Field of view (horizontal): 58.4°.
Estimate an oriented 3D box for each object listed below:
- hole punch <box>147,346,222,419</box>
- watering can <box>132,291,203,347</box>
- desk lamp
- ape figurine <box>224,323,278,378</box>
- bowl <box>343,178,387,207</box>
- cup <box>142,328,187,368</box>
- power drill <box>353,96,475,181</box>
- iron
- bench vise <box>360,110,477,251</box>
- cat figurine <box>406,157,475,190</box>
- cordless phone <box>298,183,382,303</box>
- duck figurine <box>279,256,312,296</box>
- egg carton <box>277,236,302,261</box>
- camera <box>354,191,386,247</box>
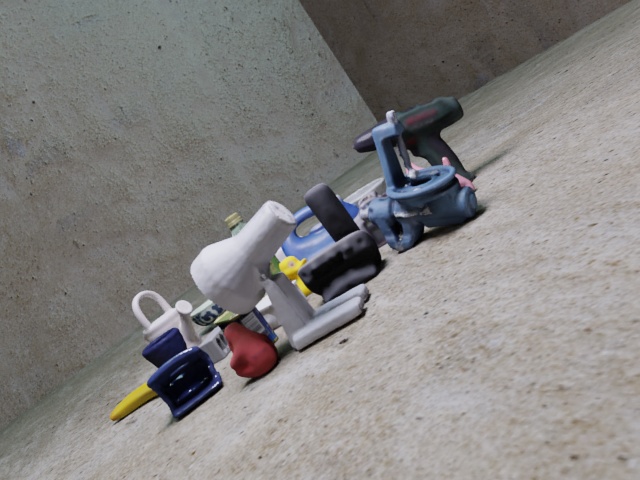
[{"bbox_3d":[-0.233,0.235,0.979,0.109,0.091,0.101,-36,8,-12],"label":"hole punch"},{"bbox_3d":[-0.356,0.198,1.337,0.173,0.194,0.101,-33,8,10],"label":"watering can"},{"bbox_3d":[-0.066,0.060,0.889,0.203,0.213,0.118,-32,9,17],"label":"desk lamp"},{"bbox_3d":[-0.113,0.166,0.890,0.078,0.092,0.076,-38,9,-21],"label":"ape figurine"},{"bbox_3d":[0.120,-0.094,1.544,0.167,0.075,0.167,-34,8,6],"label":"bowl"},{"bbox_3d":[-0.324,0.252,1.242,0.092,0.095,0.117,-38,9,-22],"label":"cup"},{"bbox_3d":[0.213,-0.182,1.194,0.229,0.208,0.075,-33,8,11],"label":"power drill"},{"bbox_3d":[0.003,-0.033,1.421,0.258,0.141,0.118,-35,8,0],"label":"iron"},{"bbox_3d":[0.130,-0.095,0.972,0.207,0.220,0.122,-31,9,26],"label":"bench vise"},{"bbox_3d":[0.212,-0.107,1.085,0.128,0.118,0.067,-38,9,-21],"label":"cat figurine"},{"bbox_3d":[0.009,0.004,1.015,0.147,0.185,0.094,-34,8,6],"label":"cordless phone"},{"bbox_3d":[-0.053,0.076,1.203,0.104,0.086,0.078,-29,10,33],"label":"duck figurine"},{"bbox_3d":[-0.091,0.052,1.568,0.151,0.069,0.107,-40,10,-36],"label":"egg carton"},{"bbox_3d":[0.139,-0.065,1.198,0.143,0.101,0.137,-33,8,14],"label":"camera"}]
